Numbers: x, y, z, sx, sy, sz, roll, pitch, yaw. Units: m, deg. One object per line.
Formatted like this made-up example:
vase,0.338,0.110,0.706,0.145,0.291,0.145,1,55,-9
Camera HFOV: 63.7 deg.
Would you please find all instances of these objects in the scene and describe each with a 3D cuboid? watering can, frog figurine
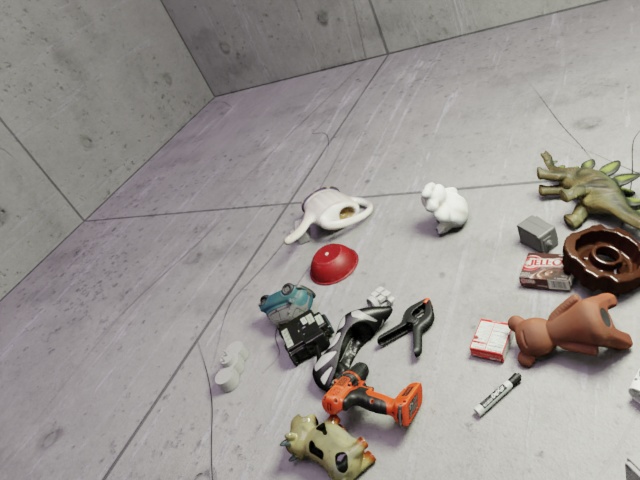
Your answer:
watering can,0.005,-0.086,1.718,0.350,0.102,0.227,-19,31,-20
frog figurine,0.359,-0.107,1.481,0.123,0.156,0.140,3,43,36
